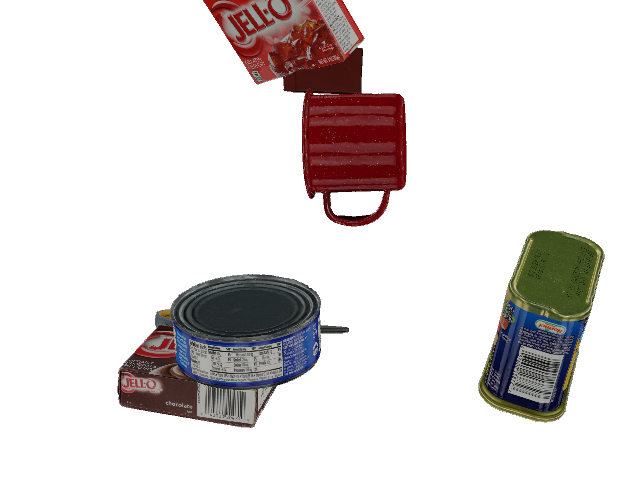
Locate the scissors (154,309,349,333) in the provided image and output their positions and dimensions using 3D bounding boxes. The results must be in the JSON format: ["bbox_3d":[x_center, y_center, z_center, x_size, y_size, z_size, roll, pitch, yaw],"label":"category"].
[{"bbox_3d":[-0.077,0.096,1.092,0.202,0.016,0.096,6,18,9],"label":"scissors"}]

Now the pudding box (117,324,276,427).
[{"bbox_3d":[-0.094,0.107,0.855,0.113,0.039,0.090,9,21,9],"label":"pudding box"}]

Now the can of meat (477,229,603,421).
[{"bbox_3d":[0.145,0.052,0.693,0.057,0.084,0.102,16,34,13],"label":"can of meat"}]

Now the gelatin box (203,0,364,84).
[{"bbox_3d":[-0.026,-0.145,0.691,0.089,0.073,0.030,-5,36,45],"label":"gelatin box"}]

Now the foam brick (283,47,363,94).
[{"bbox_3d":[0.002,-0.186,1.164,0.078,0.051,0.053,0,11,-16],"label":"foam brick"}]

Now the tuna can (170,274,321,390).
[{"bbox_3d":[-0.042,0.051,0.612,0.086,0.034,0.086,-2,22,1],"label":"tuna can"}]

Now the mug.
[{"bbox_3d":[0.030,-0.070,0.897,0.081,0.117,0.093,0,-7,7],"label":"mug"}]
